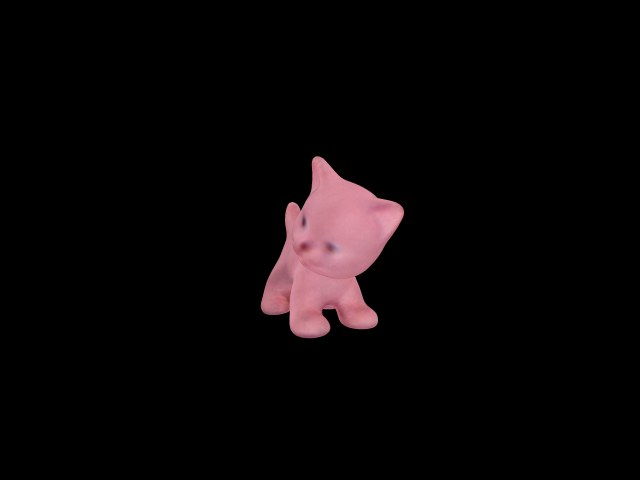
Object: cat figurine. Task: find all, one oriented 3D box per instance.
[{"bbox_3d":[0.004,0.001,0.400,0.067,0.118,0.127,-3,7,-25],"label":"cat figurine"}]
